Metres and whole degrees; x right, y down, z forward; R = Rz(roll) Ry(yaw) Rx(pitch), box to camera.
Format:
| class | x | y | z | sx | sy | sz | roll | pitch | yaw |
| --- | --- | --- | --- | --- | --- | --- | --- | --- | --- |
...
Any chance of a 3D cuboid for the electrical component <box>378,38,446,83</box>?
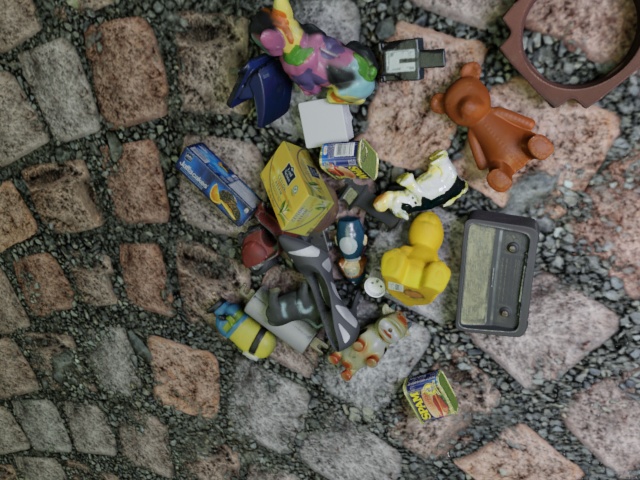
| class | x | y | z | sx | sy | sz | roll | pitch | yaw |
| --- | --- | --- | --- | --- | --- | --- | --- | --- | --- |
| electrical component | 0.164 | -0.319 | 0.949 | 0.119 | 0.048 | 0.074 | -1 | 109 | 23 |

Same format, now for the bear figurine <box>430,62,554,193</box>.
| class | x | y | z | sx | sy | sz | roll | pitch | yaw |
| --- | --- | --- | --- | --- | --- | --- | --- | --- | --- |
| bear figurine | 0.282 | -0.195 | 0.905 | 0.120 | 0.132 | 0.196 | -39 | 97 | 23 |

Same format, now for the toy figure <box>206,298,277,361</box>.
| class | x | y | z | sx | sy | sz | roll | pitch | yaw |
| --- | --- | --- | --- | --- | --- | --- | --- | --- | --- |
| toy figure | -0.184 | 0.210 | 1.277 | 0.180 | 0.082 | 0.089 | 46 | 122 | 4 |

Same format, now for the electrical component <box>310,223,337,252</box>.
| class | x | y | z | sx | sy | sz | roll | pitch | yaw |
| --- | --- | --- | --- | --- | --- | --- | --- | --- | --- |
| electrical component | -0.002 | -0.003 | 1.153 | 0.094 | 0.021 | 0.063 | -11 | 104 | 27 |

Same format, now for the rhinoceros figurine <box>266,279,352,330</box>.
| class | x | y | z | sx | sy | sz | roll | pitch | yaw |
| --- | --- | --- | --- | --- | --- | --- | --- | --- | --- |
| rhinoceros figurine | -0.024 | 0.140 | 1.162 | 0.190 | 0.073 | 0.112 | -8 | 78 | -3 |

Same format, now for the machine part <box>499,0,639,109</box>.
| class | x | y | z | sx | sy | sz | roll | pitch | yaw |
| --- | --- | --- | --- | --- | --- | --- | --- | --- | --- |
| machine part | 0.400 | -0.322 | 0.829 | 0.201 | 0.087 | 0.201 | 48 | 119 | 2 |

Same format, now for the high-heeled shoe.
| class | x | y | z | sx | sy | sz | roll | pitch | yaw |
| --- | --- | --- | --- | --- | --- | --- | --- | --- | --- |
| high-heeled shoe | -0.012 | 0.108 | 1.077 | 0.248 | 0.145 | 0.086 | 37 | 149 | -15 |

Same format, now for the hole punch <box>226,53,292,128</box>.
| class | x | y | z | sx | sy | sz | roll | pitch | yaw |
| --- | --- | --- | --- | --- | --- | --- | --- | --- | --- |
| hole punch | -0.104 | -0.289 | 1.030 | 0.092 | 0.142 | 0.115 | 40 | 133 | 7 |

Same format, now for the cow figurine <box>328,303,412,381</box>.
| class | x | y | z | sx | sy | sz | roll | pitch | yaw |
| --- | --- | --- | --- | --- | --- | --- | --- | --- | --- |
| cow figurine | 0.116 | 0.212 | 1.142 | 0.085 | 0.127 | 0.195 | 47 | 134 | 1 |

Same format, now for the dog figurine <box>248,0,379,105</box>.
| class | x | y | z | sx | sy | sz | roll | pitch | yaw |
| --- | --- | --- | --- | --- | --- | --- | --- | --- | --- |
| dog figurine | -0.015 | -0.321 | 0.908 | 0.192 | 0.219 | 0.108 | 22 | 91 | 27 |

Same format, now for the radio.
| class | x | y | z | sx | sy | sz | roll | pitch | yaw |
| --- | --- | --- | --- | --- | --- | --- | --- | --- | --- |
| radio | 0.333 | 0.065 | 1.009 | 0.131 | 0.073 | 0.229 | 7 | 112 | 20 |

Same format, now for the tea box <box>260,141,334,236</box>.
| class | x | y | z | sx | sy | sz | roll | pitch | yaw |
| --- | --- | --- | --- | --- | --- | --- | --- | --- | --- |
| tea box | -0.049 | -0.102 | 1.057 | 0.098 | 0.068 | 0.170 | -52 | 43 | 28 |

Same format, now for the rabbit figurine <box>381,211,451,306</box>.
| class | x | y | z | sx | sy | sz | roll | pitch | yaw |
| --- | --- | --- | --- | --- | --- | --- | --- | --- | --- |
| rabbit figurine | 0.198 | 0.034 | 1.022 | 0.122 | 0.173 | 0.162 | 7 | 156 | 21 |

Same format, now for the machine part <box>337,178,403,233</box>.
| class | x | y | z | sx | sy | sz | roll | pitch | yaw |
| --- | --- | --- | --- | --- | --- | --- | --- | --- | --- |
| machine part | 0.100 | -0.068 | 1.066 | 0.139 | 0.039 | 0.084 | 33 | 149 | 2 |

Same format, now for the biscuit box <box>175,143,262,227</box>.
| class | x | y | z | sx | sy | sz | roll | pitch | yaw |
| --- | --- | --- | --- | --- | --- | --- | --- | --- | --- |
| biscuit box | -0.221 | -0.122 | 1.177 | 0.203 | 0.059 | 0.063 | 44 | 119 | 3 |

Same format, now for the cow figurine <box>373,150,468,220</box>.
| class | x | y | z | sx | sy | sz | roll | pitch | yaw |
| --- | --- | --- | --- | --- | --- | --- | --- | --- | --- |
| cow figurine | 0.187 | -0.086 | 1.006 | 0.167 | 0.068 | 0.098 | -34 | 102 | 16 |

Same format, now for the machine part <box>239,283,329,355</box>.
| class | x | y | z | sx | sy | sz | roll | pitch | yaw |
| --- | --- | --- | --- | --- | --- | --- | --- | --- | --- |
| machine part | -0.086 | 0.182 | 1.227 | 0.243 | 0.079 | 0.079 | 35 | 119 | 6 |

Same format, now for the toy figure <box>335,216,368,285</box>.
| class | x | y | z | sx | sy | sz | roll | pitch | yaw |
| --- | --- | --- | --- | --- | --- | --- | --- | --- | --- |
| toy figure | 0.065 | 0.028 | 1.118 | 0.064 | 0.058 | 0.154 | 13 | 118 | 44 |

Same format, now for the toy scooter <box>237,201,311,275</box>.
| class | x | y | z | sx | sy | sz | roll | pitch | yaw |
| --- | --- | --- | --- | --- | --- | --- | --- | --- | --- |
| toy scooter | -0.117 | -0.009 | 1.160 | 0.184 | 0.075 | 0.135 | -28 | 104 | 33 |
